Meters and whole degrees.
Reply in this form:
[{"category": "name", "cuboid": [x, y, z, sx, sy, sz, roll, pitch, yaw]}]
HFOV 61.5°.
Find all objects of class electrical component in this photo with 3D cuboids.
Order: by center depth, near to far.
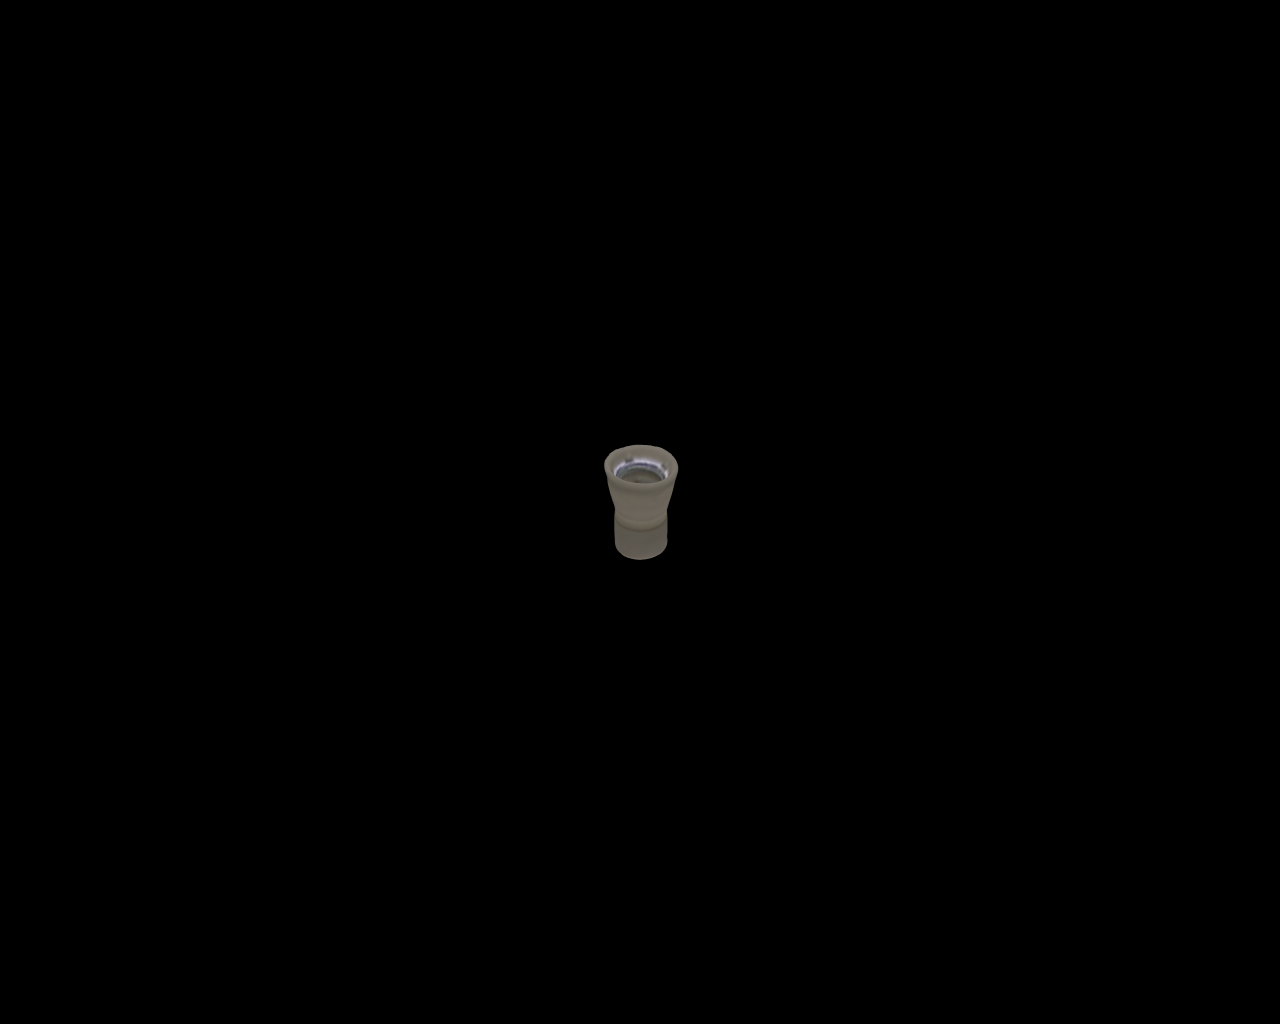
[{"category": "electrical component", "cuboid": [0.001, -0.003, 0.650, 0.044, 0.065, 0.044, 0, 36, 0]}]
